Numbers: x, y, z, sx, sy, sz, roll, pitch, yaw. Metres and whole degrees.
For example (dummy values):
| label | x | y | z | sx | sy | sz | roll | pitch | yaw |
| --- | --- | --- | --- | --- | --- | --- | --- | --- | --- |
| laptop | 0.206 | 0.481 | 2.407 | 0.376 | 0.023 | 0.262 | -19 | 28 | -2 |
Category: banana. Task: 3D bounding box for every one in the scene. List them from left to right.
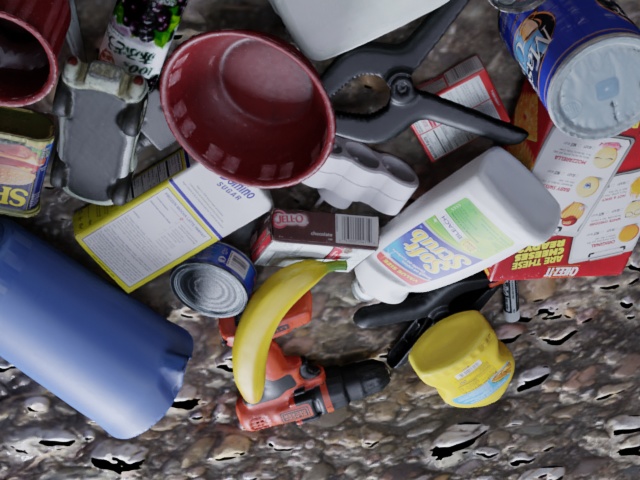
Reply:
| label | x | y | z | sx | sy | sz | roll | pitch | yaw |
| --- | --- | --- | --- | --- | --- | --- | --- | --- | --- |
| banana | -0.048 | 0.088 | 1.085 | 0.069 | 0.037 | 0.198 | 28 | 116 | -12 |

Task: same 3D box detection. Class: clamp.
| label | x | y | z | sx | sy | sz | roll | pitch | yaw |
| --- | --- | --- | --- | --- | --- | --- | --- | --- | --- |
| clamp | 0.083 | -0.135 | 0.982 | 0.210 | 0.036 | 0.164 | -22 | 103 | 9 |
| clamp | 0.120 | 0.073 | 1.186 | 0.171 | 0.039 | 0.120 | -38 | 144 | 11 |

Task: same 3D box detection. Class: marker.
| label | x | y | z | sx | sy | sz | roll | pitch | yaw |
| --- | --- | --- | --- | --- | --- | --- | --- | --- | --- |
| marker | 0.214 | 0.045 | 1.201 | 0.020 | 0.020 | 0.121 | -14 | 131 | -2 |

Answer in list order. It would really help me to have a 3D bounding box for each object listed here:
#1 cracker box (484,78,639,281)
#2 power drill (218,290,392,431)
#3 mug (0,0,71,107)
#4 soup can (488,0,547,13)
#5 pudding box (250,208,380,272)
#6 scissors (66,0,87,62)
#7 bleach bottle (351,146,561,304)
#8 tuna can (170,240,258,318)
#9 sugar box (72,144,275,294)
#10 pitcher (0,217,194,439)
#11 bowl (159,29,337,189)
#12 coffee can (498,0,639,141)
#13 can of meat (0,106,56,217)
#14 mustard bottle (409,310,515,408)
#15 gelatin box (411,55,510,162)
| label | x | y | z | sx | sy | sz | roll | pitch | yaw |
| --- | --- | --- | --- | --- | --- | --- | --- | --- | --- |
| cracker box | 0.260 | -0.062 | 1.084 | 0.164 | 0.072 | 0.214 | -2 | 130 | -19 |
| power drill | -0.023 | 0.131 | 1.191 | 0.184 | 0.057 | 0.187 | -18 | 131 | 1 |
| mug | -0.261 | -0.171 | 0.861 | 0.117 | 0.081 | 0.093 | 8 | 136 | -2 |
| soup can | 0.153 | -0.243 | 0.891 | 0.068 | 0.102 | 0.068 | -7 | 130 | -8 |
| pudding box | -0.007 | 0.001 | 1.074 | 0.113 | 0.039 | 0.090 | 6 | 162 | -16 |
| scissors | -0.200 | -0.231 | 0.875 | 0.096 | 0.016 | 0.201 | -21 | 131 | 5 |
| bleach bottle | 0.118 | 0.007 | 1.074 | 0.102 | 0.068 | 0.251 | 45 | 137 | -6 |
| tuna can | -0.109 | 0.040 | 1.090 | 0.086 | 0.033 | 0.086 | 10 | 137 | 9 |
| sugar box | -0.143 | -0.028 | 1.039 | 0.176 | 0.048 | 0.093 | -31 | 130 | 8 |
| pitcher | -0.259 | 0.088 | 1.064 | 0.149 | 0.145 | 0.242 | -44 | 122 | 7 |
| bowl | -0.056 | -0.125 | 0.935 | 0.162 | 0.055 | 0.162 | 12 | 133 | 13 |
| coffee can | 0.228 | -0.169 | 0.946 | 0.102 | 0.140 | 0.103 | -7 | 130 | -8 |
| can of meat | -0.293 | -0.075 | 0.957 | 0.102 | 0.057 | 0.084 | 10 | 124 | -21 |
| mustard bottle | 0.175 | 0.149 | 1.235 | 0.096 | 0.058 | 0.191 | -37 | 146 | 5 |
| gelatin box | 0.129 | -0.127 | 1.031 | 0.089 | 0.030 | 0.073 | -27 | 131 | 12 |
